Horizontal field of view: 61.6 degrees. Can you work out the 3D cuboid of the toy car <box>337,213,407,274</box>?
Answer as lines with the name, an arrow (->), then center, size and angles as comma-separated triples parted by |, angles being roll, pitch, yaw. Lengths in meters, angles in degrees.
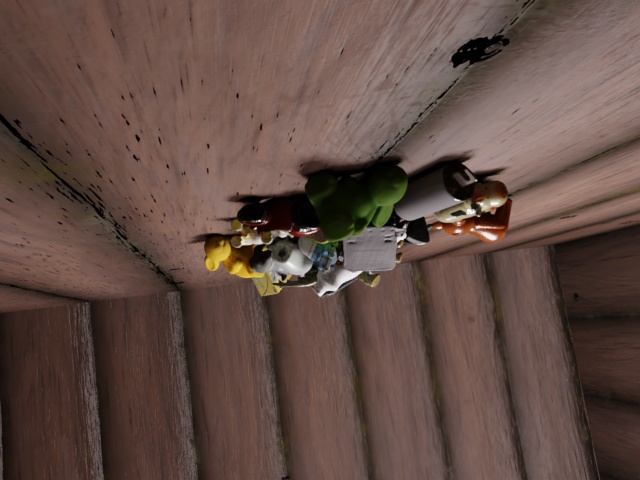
toy car -> 0.118, 0.004, 1.192 | 0.089, 0.053, 0.202 | 19, -135, 27

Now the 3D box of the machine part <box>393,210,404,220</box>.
machine part -> 0.206, -0.076, 1.281 | 0.084, 0.039, 0.139 | -18, 174, -11

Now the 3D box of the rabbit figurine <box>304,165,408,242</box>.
rabbit figurine -> 0.083, -0.067, 0.961 | 0.170, 0.121, 0.159 | -25, 162, 12

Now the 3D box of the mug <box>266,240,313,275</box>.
mug -> -0.080, 0.031, 1.282 | 0.110, 0.080, 0.107 | 29, 179, 21

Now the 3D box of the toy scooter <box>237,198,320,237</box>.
toy scooter -> -0.085, -0.041, 1.111 | 0.184, 0.075, 0.135 | 1, 168, -18

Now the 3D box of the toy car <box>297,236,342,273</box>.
toy car -> -0.003, -0.004, 1.252 | 0.103, 0.162, 0.109 | 15, 132, -8

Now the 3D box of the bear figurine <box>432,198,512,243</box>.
bear figurine -> 0.401, -0.062, 1.423 | 0.196, 0.132, 0.120 | 16, 162, -23

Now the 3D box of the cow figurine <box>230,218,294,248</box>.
cow figurine -> -0.116, -0.024, 1.239 | 0.167, 0.068, 0.098 | -8, 178, 21

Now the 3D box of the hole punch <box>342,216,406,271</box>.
hole punch -> 0.098, -0.008, 1.088 | 0.142, 0.092, 0.115 | 1, 129, 3

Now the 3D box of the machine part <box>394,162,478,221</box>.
machine part -> 0.218, -0.091, 1.047 | 0.079, 0.079, 0.243 | -4, 171, -28

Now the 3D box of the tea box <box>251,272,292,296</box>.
tea box -> -0.137, 0.081, 1.623 | 0.068, 0.098, 0.170 | -13, -159, 29

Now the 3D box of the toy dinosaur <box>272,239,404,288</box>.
toy dinosaur -> 0.078, 0.050, 1.453 | 0.199, 0.104, 0.471 | 18, -153, 33

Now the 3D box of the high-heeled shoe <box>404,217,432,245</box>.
high-heeled shoe -> 0.254, -0.018, 1.568 | 0.145, 0.086, 0.248 | -20, 176, 33

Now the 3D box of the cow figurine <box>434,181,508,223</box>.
cow figurine -> 0.328, -0.087, 1.188 | 0.127, 0.085, 0.195 | -10, 176, -35

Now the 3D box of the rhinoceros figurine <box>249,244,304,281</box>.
rhinoceros figurine -> -0.102, 0.059, 1.437 | 0.073, 0.112, 0.190 | 31, -165, 37

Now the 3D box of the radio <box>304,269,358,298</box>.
radio -> 0.068, 0.066, 1.602 | 0.230, 0.131, 0.073 | -30, 177, -19

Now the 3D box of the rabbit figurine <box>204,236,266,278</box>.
rabbit figurine -> -0.247, 0.030, 1.460 | 0.163, 0.122, 0.173 | -2, 164, 39

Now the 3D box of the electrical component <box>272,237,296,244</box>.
electrical component -> -0.066, -0.021, 1.358 | 0.134, 0.058, 0.115 | -1, 168, -44
